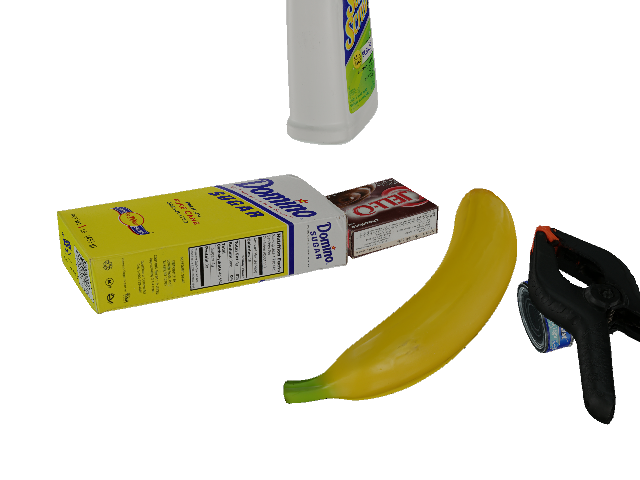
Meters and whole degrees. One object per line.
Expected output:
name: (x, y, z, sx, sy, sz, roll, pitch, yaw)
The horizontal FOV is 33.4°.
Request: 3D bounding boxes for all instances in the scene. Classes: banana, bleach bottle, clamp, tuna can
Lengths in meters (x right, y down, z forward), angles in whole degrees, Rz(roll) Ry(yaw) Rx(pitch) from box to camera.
banana: (0.062, 0.025, 0.563, 0.070, 0.037, 0.197, 17, 41, 33)
bleach bottle: (0.004, -0.216, 0.923, 0.068, 0.251, 0.102, 9, 34, 22)
clamp: (0.210, 0.051, 0.753, 0.120, 0.039, 0.171, -3, 45, -19)
tuna can: (0.254, 0.083, 1.209, 0.033, 0.086, 0.086, -15, 2, -6)

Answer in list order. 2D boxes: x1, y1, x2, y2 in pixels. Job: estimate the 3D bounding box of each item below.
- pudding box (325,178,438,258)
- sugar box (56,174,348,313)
pudding box: (0.058, -0.026, 1.155, 0.113, 0.039, 0.090, -18, 31, -25)
sugar box: (-0.079, -0.002, 0.720, 0.176, 0.048, 0.093, -13, 27, -22)
